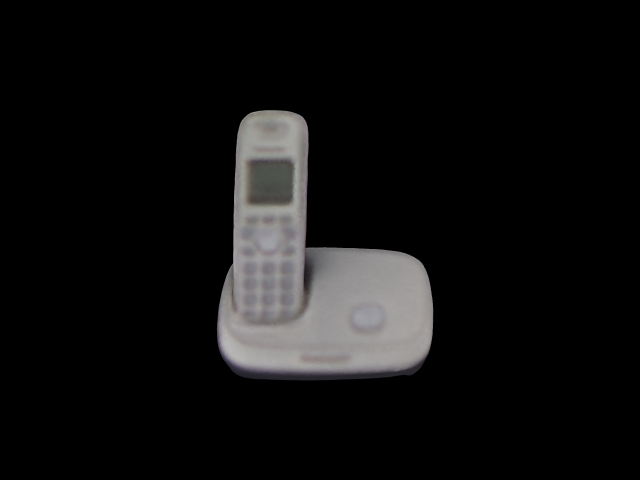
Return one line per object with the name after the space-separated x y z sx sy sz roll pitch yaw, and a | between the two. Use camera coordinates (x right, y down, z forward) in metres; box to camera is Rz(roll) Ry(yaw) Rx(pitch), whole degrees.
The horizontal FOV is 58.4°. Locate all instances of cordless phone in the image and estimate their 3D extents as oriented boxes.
0.004 0.001 0.400 0.147 0.185 0.094 0 4 0 | cordless phone
